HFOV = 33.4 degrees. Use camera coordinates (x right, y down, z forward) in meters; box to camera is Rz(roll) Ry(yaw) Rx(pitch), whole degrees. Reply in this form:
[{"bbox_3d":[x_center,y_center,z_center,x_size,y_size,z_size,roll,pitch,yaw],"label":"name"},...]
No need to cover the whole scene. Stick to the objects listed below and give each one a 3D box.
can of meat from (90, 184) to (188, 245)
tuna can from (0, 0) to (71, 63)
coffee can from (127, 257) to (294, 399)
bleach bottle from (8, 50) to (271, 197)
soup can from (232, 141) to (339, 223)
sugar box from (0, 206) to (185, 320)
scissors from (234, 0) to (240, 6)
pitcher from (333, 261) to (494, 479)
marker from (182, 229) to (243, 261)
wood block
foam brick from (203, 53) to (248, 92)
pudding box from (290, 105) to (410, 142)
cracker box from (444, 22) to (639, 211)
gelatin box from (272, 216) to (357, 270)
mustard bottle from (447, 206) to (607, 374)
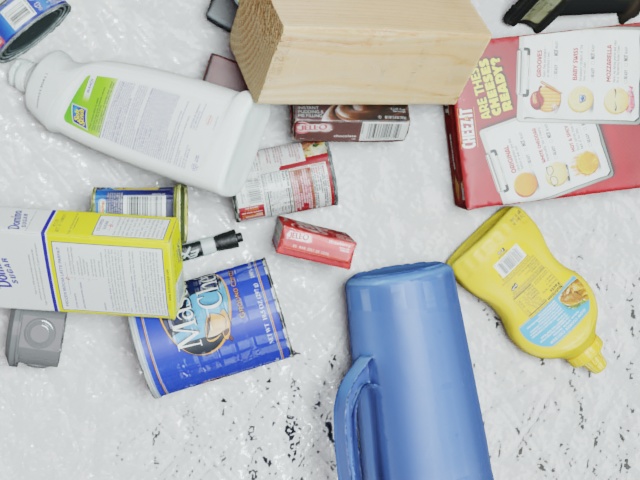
[{"bbox_3d":[-0.171,-0.025,1.019,0.084,0.102,0.057,0,92,-3],"label":"can of meat"},{"bbox_3d":[-0.277,-0.206,1.001,0.086,0.086,0.034,-39,96,-1],"label":"tuna can"},{"bbox_3d":[-0.106,0.085,1.034,0.140,0.103,0.103,-16,96,-4],"label":"coffee can"},{"bbox_3d":[-0.178,-0.126,0.997,0.251,0.068,0.102,22,94,16],"label":"bleach bottle"},{"bbox_3d":[-0.038,-0.058,1.046,0.102,0.068,0.068,-11,96,-4],"label":"soup can"},{"bbox_3d":[-0.214,0.021,0.965,0.176,0.048,0.093,6,127,6],"label":"sugar box"},{"bbox_3d":[-0.013,-0.212,0.998,0.096,0.201,0.016,-26,57,10],"label":"scissors"},{"bbox_3d":[0.086,0.149,1.043,0.145,0.149,0.243,-8,93,7],"label":"pitcher"},{"bbox_3d":[-0.136,0.012,1.067,0.121,0.020,0.020,-15,96,-4],"label":"marker"},{"bbox_3d":[0.035,-0.183,0.964,0.205,0.091,0.090,-4,141,-26],"label":"wood block"},{"bbox_3d":[-0.093,-0.136,1.041,0.051,0.053,0.078,18,94,-7],"label":"foam brick"},{"bbox_3d":[0.027,-0.140,1.039,0.113,0.039,0.090,1,58,-7],"label":"pudding box"},{"bbox_3d":[0.234,-0.124,1.065,0.213,0.072,0.164,-7,95,-4],"label":"cracker box"},{"bbox_3d":[-0.007,0.001,1.043,0.073,0.089,0.030,14,95,-7],"label":"gelatin box"},{"bbox_3d":[0.225,0.063,1.086,0.096,0.058,0.191,-44,97,-5],"label":"mustard bottle"}]
